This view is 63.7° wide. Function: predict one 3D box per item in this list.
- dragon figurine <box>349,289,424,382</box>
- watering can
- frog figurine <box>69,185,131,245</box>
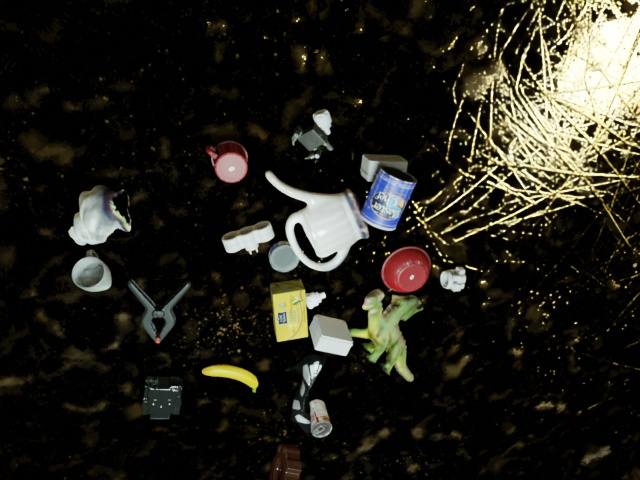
[{"bbox_3d":[0.244,0.286,1.630,0.405,0.124,0.242,38,93,-35],"label":"dragon figurine"},{"bbox_3d":[0.004,-0.070,1.394,0.224,0.106,0.341,-25,118,-3],"label":"watering can"},{"bbox_3d":[-0.557,-0.056,1.261,0.159,0.122,0.138,-20,85,6],"label":"frog figurine"}]
